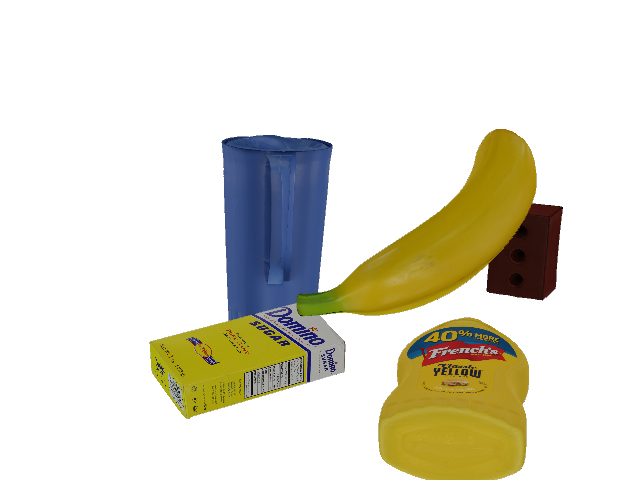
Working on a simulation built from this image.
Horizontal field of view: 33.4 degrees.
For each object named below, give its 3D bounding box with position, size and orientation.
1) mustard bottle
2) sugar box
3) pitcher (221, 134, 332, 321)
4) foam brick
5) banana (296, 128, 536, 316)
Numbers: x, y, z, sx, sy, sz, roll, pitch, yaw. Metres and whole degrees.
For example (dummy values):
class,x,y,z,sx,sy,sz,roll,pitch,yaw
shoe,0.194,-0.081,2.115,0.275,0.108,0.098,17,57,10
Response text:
class,x,y,z,sx,sy,sz,roll,pitch,yaw
mustard bottle,0.102,0.103,0.772,0.096,0.058,0.191,0,18,12
sugar box,-0.073,0.116,1.072,0.176,0.048,0.093,-16,32,-24
pitcher,-0.056,-0.004,1.295,0.145,0.243,0.148,12,16,37
foam brick,0.181,0.008,0.947,0.053,0.078,0.051,8,16,24
banana,0.072,-0.013,0.564,0.070,0.037,0.197,20,41,34
